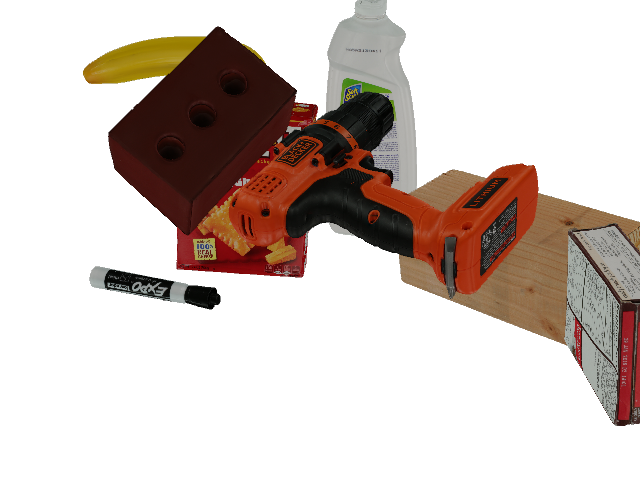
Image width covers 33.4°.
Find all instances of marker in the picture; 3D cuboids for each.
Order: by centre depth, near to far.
[{"bbox_3d":[-0.141,0.040,0.908,0.121,0.020,0.020,9,3,21],"label":"marker"}]

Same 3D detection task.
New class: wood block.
[{"bbox_3d":[0.176,0.012,0.962,0.090,0.090,0.206,-29,35,-36],"label":"wood block"}]

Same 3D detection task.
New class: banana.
[{"bbox_3d":[-0.128,-0.167,1.017,0.198,0.037,0.069,9,45,18],"label":"banana"}]

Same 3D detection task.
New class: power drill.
[{"bbox_3d":[0.055,-0.040,0.762,0.188,0.057,0.184,17,45,31],"label":"power drill"}]

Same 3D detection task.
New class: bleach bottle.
[{"bbox_3d":[0.056,-0.127,1.088,0.102,0.251,0.068,0,30,0],"label":"bleach bottle"}]

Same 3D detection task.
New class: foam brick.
[{"bbox_3d":[-0.057,-0.052,0.518,0.053,0.078,0.051,40,-16,4],"label":"foam brick"}]

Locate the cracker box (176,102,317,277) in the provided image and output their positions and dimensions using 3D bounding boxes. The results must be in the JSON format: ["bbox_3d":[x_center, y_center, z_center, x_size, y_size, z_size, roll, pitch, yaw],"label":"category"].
[{"bbox_3d":[-0.093,-0.065,1.327,0.164,0.214,0.072,5,22,1],"label":"cracker box"}]

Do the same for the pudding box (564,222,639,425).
[{"bbox_3d":[0.191,0.051,0.689,0.039,0.090,0.113,-6,25,-4],"label":"pudding box"}]
